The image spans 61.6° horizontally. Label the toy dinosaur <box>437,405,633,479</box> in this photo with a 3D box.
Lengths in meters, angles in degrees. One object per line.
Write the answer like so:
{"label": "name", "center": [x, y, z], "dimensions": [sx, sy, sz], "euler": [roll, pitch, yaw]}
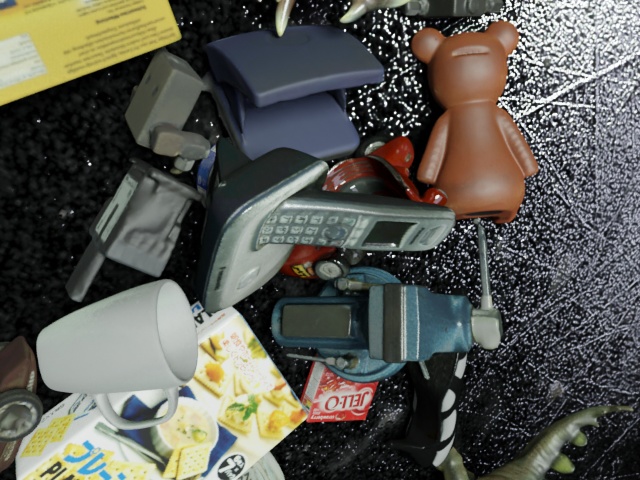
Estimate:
{"label": "toy dinosaur", "center": [0.234, 0.385, 0.740], "dimensions": [0.105, 0.199, 0.471], "euler": [36, 88, -40]}

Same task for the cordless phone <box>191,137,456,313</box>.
{"label": "cordless phone", "center": [-0.001, 0.000, 0.420], "dimensions": [0.184, 0.089, 0.146], "euler": [6, 144, -15]}

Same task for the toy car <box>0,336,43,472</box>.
{"label": "toy car", "center": [-0.265, 0.170, 0.408], "dimensions": [0.053, 0.089, 0.202], "euler": [31, 88, -36]}

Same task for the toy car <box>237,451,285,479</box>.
{"label": "toy car", "center": [-0.066, 0.307, 0.605], "dimensions": [0.073, 0.056, 0.201], "euler": [-27, 120, -22]}

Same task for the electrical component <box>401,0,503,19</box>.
{"label": "electrical component", "center": [0.128, -0.228, 0.526], "dimensions": [0.094, 0.063, 0.021], "euler": [-12, 114, -28]}

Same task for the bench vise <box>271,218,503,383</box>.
{"label": "bench vise", "center": [0.080, 0.082, 0.550], "dimensions": [0.240, 0.224, 0.129], "euler": [21, 56, -62]}

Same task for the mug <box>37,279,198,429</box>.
{"label": "mug", "center": [-0.157, 0.093, 0.422], "dimensions": [0.107, 0.081, 0.109], "euler": [-11, 93, 6]}

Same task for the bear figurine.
{"label": "bear figurine", "center": [0.154, -0.118, 0.570], "dimensions": [0.120, 0.132, 0.195], "euler": [-7, 81, 5]}

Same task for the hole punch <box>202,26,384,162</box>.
{"label": "hole punch", "center": [-0.024, -0.127, 0.424], "dimensions": [0.142, 0.116, 0.092], "euler": [-19, 159, -19]}

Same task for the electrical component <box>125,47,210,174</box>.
{"label": "electrical component", "center": [-0.113, -0.096, 0.403], "dimensions": [0.045, 0.102, 0.078], "euler": [21, 105, -40]}

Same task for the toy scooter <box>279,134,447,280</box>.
{"label": "toy scooter", "center": [0.041, -0.025, 0.502], "dimensions": [0.184, 0.135, 0.075], "euler": [-46, 127, -9]}

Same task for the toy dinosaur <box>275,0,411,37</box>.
{"label": "toy dinosaur", "center": [-0.074, -0.324, 0.336], "dimensions": [0.192, 0.131, 0.404], "euler": [-45, 119, -11]}

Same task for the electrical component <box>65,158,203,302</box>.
{"label": "electrical component", "center": [-0.150, -0.002, 0.425], "dimensions": [0.047, 0.075, 0.119], "euler": [28, 87, -36]}

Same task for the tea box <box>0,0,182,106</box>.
{"label": "tea box", "center": [-0.191, -0.150, 0.347], "dimensions": [0.170, 0.068, 0.098], "euler": [-29, 121, -22]}

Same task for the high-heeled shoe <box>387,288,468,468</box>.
{"label": "high-heeled shoe", "center": [0.168, 0.186, 0.701], "dimensions": [0.145, 0.086, 0.248], "euler": [17, 100, -42]}
